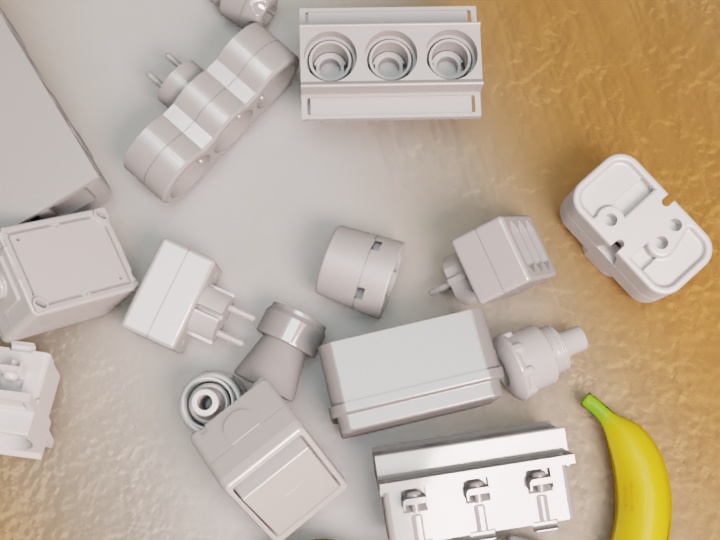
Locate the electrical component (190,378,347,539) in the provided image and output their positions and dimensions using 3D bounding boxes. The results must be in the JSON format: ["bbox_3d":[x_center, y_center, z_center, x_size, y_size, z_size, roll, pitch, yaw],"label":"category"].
[{"bbox_3d":[-0.053,0.129,0.691,0.062,0.096,0.061,-38,46,-8],"label":"electrical component"}]

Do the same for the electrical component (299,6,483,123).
[{"bbox_3d":[0.020,-0.139,0.747,0.121,0.063,0.078,-1,81,-2],"label":"electrical component"}]

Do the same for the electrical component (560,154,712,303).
[{"bbox_3d":[0.185,-0.026,0.734,0.054,0.059,0.095,-41,84,-7],"label":"electrical component"}]

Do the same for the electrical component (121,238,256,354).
[{"bbox_3d":[-0.109,0.026,0.728,0.077,0.047,0.065,24,82,2],"label":"electrical component"}]

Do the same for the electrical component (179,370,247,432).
[{"bbox_3d":[-0.099,0.088,0.711,0.048,0.062,0.048,0,81,-1],"label":"electrical component"}]

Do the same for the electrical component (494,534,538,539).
[{"bbox_3d":[0.096,0.192,0.712,0.061,0.035,0.035,13,81,4],"label":"electrical component"}]

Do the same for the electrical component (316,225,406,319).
[{"bbox_3d":[0.000,0.000,0.731,0.047,0.055,0.055,19,81,6],"label":"electrical component"}]

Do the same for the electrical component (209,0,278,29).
[{"bbox_3d":[-0.091,-0.197,0.770,0.061,0.035,0.035,31,82,6],"label":"electrical component"}]

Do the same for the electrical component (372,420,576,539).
[{"bbox_3d":[0.073,0.140,0.698,0.121,0.078,0.063,-8,88,-2],"label":"electrical component"}]

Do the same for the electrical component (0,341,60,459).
[{"bbox_3d":[-0.266,0.080,0.707,0.121,0.078,0.063,8,59,0],"label":"electrical component"}]

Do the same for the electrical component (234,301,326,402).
[{"bbox_3d":[-0.053,0.055,0.725,0.045,0.045,0.055,26,81,3],"label":"electrical component"}]

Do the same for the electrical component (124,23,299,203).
[{"bbox_3d":[-0.115,-0.120,0.748,0.074,0.052,0.138,42,82,5],"label":"electrical component"}]

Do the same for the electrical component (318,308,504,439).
[{"bbox_3d":[0.033,0.070,0.708,0.113,0.078,0.057,-13,79,-3],"label":"electrical component"}]

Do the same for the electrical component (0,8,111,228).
[{"bbox_3d":[-0.265,-0.107,0.740,0.105,0.060,0.186,-32,83,-6],"label":"electrical component"}]

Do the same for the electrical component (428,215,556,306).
[{"bbox_3d":[0.082,0.000,0.730,0.077,0.066,0.047,-27,81,24],"label":"electrical component"}]

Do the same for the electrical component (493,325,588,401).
[{"bbox_3d":[0.123,0.057,0.729,0.062,0.048,0.048,-22,82,-11],"label":"electrical component"}]

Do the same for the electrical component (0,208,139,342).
[{"bbox_3d":[-0.208,0.006,0.706,0.096,0.061,0.061,-18,78,-46],"label":"electrical component"}]
